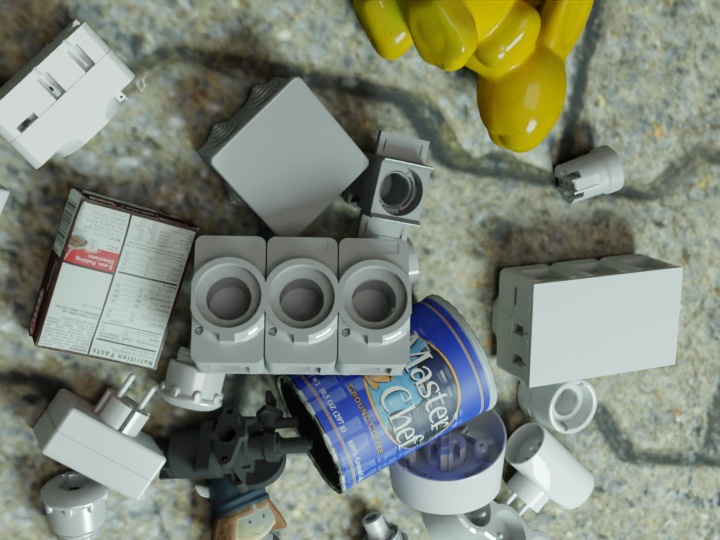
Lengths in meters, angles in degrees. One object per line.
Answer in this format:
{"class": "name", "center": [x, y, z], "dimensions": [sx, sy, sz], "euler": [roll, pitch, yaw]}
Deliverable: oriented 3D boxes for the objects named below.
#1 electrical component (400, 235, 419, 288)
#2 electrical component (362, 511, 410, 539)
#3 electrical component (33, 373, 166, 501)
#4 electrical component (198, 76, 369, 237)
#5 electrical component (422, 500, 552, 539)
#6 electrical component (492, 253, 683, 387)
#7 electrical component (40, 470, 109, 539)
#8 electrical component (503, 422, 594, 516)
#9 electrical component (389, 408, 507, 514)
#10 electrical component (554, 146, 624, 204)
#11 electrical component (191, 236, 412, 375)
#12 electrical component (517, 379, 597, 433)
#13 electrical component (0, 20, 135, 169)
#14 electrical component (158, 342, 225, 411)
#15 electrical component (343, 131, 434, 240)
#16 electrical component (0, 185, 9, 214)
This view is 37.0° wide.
{"class": "electrical component", "center": [0.000, 0.000, 0.836], "dimensions": [0.081, 0.043, 0.043], "euler": [-10, 107, -22]}
{"class": "electrical component", "center": [0.021, 0.233, 0.905], "dimensions": [0.048, 0.048, 0.062], "euler": [-28, 106, -16]}
{"class": "electrical component", "center": [-0.178, 0.111, 0.781], "dimensions": [0.083, 0.047, 0.075], "euler": [36, 87, -27]}
{"class": "electrical component", "center": [-0.057, -0.082, 0.786], "dimensions": [0.099, 0.048, 0.099], "euler": [-46, 116, -8]}
{"class": "electrical component", "center": [0.105, 0.240, 0.938], "dimensions": [0.138, 0.052, 0.074], "euler": [39, 128, -18]}
{"class": "electrical component", "center": [0.194, 0.040, 0.923], "dimensions": [0.150, 0.062, 0.089], "euler": [-6, 105, -23]}
{"class": "electrical component", "center": [-0.208, 0.182, 0.788], "dimensions": [0.048, 0.048, 0.062], "euler": [-8, 113, -22]}
{"class": "electrical component", "center": [0.156, 0.187, 0.953], "dimensions": [0.079, 0.044, 0.077], "euler": [-48, 117, -2]}
{"class": "electrical component", "center": [0.070, 0.151, 0.878], "dimensions": [0.099, 0.099, 0.064], "euler": [-12, 114, -21]}
{"class": "electrical component", "center": [0.193, -0.079, 0.906], "dimensions": [0.046, 0.040, 0.040], "euler": [-20, 111, -12]}
{"class": "electrical component", "center": [-0.042, 0.026, 0.763], "dimensions": [0.150, 0.061, 0.089], "euler": [1, 75, -4]}
{"class": "electrical component", "center": [0.174, 0.112, 0.940], "dimensions": [0.055, 0.047, 0.055], "euler": [-6, 106, -23]}
{"class": "electrical component", "center": [-0.198, -0.114, 0.713], "dimensions": [0.089, 0.050, 0.055], "euler": [-45, 116, -8]}
{"class": "electrical component", "center": [-0.121, 0.072, 0.800], "dimensions": [0.048, 0.048, 0.062], "euler": [14, 88, -27]}
{"class": "electrical component", "center": [0.019, -0.064, 0.817], "dimensions": [0.042, 0.064, 0.081], "euler": [10, 99, -25]}
{"class": "electrical component", "center": [-0.263, -0.031, 0.710], "dimensions": [0.040, 0.040, 0.078], "euler": [22, 93, -27]}
